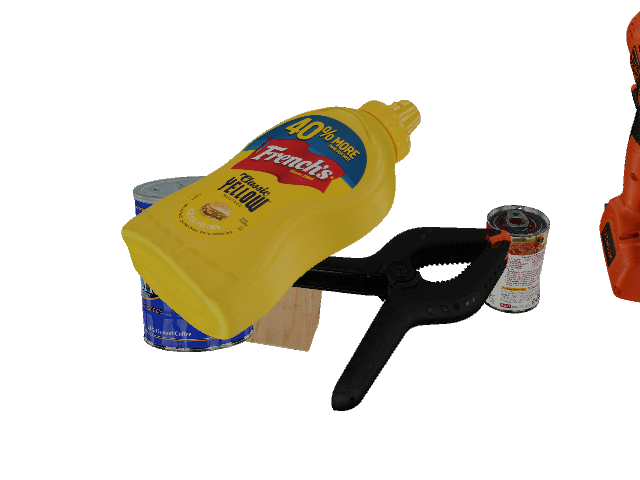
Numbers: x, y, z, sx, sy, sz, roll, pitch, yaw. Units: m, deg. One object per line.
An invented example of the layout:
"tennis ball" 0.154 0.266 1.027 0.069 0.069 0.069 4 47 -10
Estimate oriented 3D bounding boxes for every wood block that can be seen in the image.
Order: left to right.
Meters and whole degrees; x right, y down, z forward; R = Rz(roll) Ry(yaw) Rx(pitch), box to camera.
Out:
"wood block" -0.042 0.030 1.418 0.090 0.206 0.090 8 23 5

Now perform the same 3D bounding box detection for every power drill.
"power drill" 0.240 -0.049 0.747 0.057 0.188 0.184 4 37 7

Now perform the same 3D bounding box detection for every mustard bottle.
"mustard bottle" -0.014 -0.027 0.623 0.191 0.058 0.096 -36 46 -23

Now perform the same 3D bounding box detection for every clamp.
"clamp" 0.061 0.044 0.817 0.209 0.036 0.165 -15 46 -15

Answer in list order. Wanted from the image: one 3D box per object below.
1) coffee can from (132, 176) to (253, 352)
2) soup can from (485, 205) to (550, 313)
"coffee can" -0.115 0.019 0.974 0.103 0.140 0.103 -2 14 0
"soup can" 0.215 0.021 1.183 0.068 0.102 0.068 0 30 0
